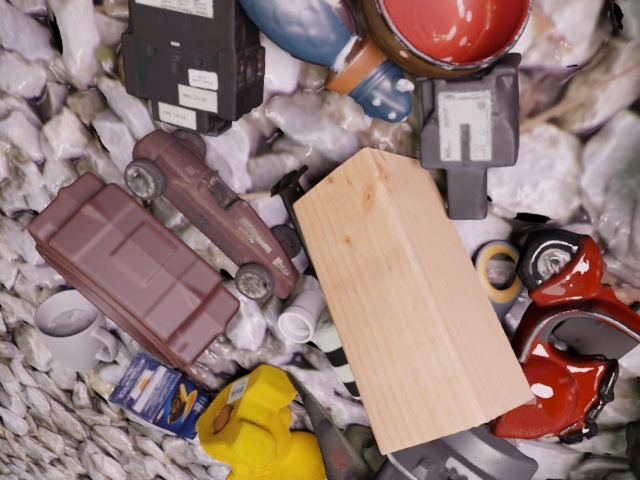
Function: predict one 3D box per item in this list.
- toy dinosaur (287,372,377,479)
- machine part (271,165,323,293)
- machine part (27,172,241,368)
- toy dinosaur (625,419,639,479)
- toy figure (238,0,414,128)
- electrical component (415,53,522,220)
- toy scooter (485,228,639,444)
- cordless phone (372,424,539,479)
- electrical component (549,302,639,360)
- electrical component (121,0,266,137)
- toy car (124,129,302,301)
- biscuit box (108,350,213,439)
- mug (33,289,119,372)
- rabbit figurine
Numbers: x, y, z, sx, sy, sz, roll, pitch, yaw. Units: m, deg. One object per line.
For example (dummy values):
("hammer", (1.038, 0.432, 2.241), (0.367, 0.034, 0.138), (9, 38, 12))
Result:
("toy dinosaur", (0.104, 0.314, 0.577), (0.405, 0.192, 0.131), (27, 126, 5))
("machine part", (-0.001, -0.002, 0.510), (0.084, 0.039, 0.138), (3, 125, 57))
("machine part", (-0.189, 0.041, 0.552), (0.201, 0.087, 0.201), (42, 159, -5))
("toy dinosaur", (0.307, 0.232, 0.429), (0.105, 0.198, 0.470), (6, 121, 25))
("toy figure", (0.013, -0.147, 0.402), (0.154, 0.058, 0.064), (35, 170, -21))
("electrical component", (0.116, -0.078, 0.413), (0.075, 0.048, 0.119), (0, 120, 25))
("toy scooter", (0.205, 0.090, 0.426), (0.135, 0.075, 0.183), (20, 104, 14))
("cordless phone", (0.111, 0.260, 0.518), (0.147, 0.184, 0.088), (34, 157, 15))
("electrical component", (0.238, 0.079, 0.471), (0.063, 0.021, 0.094), (35, 122, -1))
("electrical component", (-0.108, -0.158, 0.459), (0.115, 0.058, 0.134), (20, 126, 15))
("toy car", (-0.092, -0.027, 0.514), (0.202, 0.089, 0.053), (44, 124, -7))
("biscuit box", (-0.187, 0.199, 0.664), (0.059, 0.063, 0.202), (24, 157, 11))
("mug", (-0.322, 0.134, 0.735), (0.110, 0.081, 0.107), (17, 137, 7))
("rabbit figurine", (-0.064, 0.263, 0.673), (0.173, 0.122, 0.162), (34, 124, -23))
